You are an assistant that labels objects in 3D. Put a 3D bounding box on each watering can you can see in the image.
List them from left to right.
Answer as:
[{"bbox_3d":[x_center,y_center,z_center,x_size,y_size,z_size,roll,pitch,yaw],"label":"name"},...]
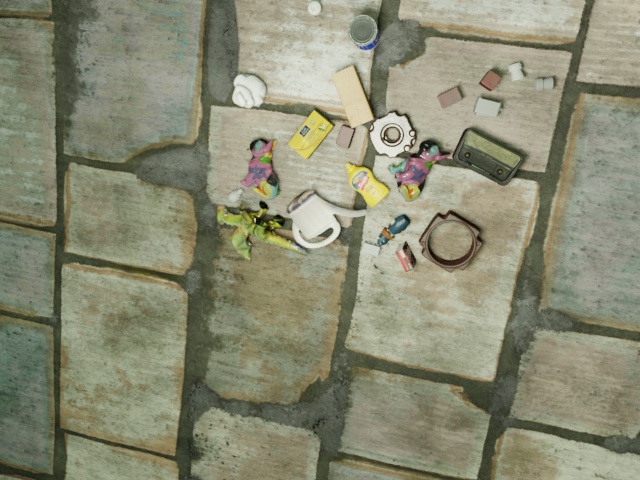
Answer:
[{"bbox_3d":[0.006,-0.100,1.992,0.343,0.106,0.224,-33,96,34],"label":"watering can"}]

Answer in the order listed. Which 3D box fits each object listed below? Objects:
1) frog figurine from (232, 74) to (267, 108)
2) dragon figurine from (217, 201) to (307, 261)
[{"bbox_3d":[-0.273,-0.562,1.938,0.122,0.161,0.137,-32,95,15],"label":"frog figurine"},{"bbox_3d":[-0.262,-0.014,2.092,0.411,0.124,0.238,43,128,4],"label":"dragon figurine"}]
